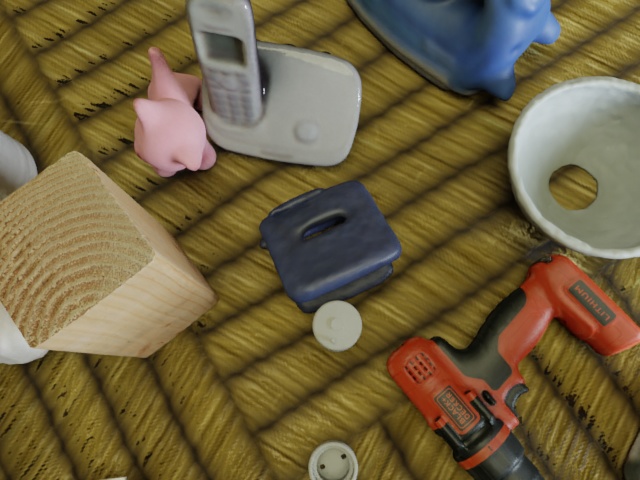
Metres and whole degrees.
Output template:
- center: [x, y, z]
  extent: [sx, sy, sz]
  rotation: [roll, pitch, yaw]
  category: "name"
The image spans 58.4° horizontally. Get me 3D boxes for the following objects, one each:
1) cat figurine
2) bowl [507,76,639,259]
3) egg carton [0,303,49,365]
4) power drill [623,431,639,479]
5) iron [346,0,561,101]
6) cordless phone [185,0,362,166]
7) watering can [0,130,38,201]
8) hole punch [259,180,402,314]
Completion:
- center: [-0.136, -0.110, 0.515]
  extent: [0.067, 0.118, 0.128]
  rotation: [-10, 77, -1]
  category: "cat figurine"
- center: [0.245, -0.058, 0.521]
  extent: [0.167, 0.075, 0.167]
  rotation: [0, 77, 1]
  category: "bowl"
- center: [-0.303, 0.052, 0.504]
  extent: [0.150, 0.069, 0.107]
  rotation: [4, 77, 2]
  category: "egg carton"
- center: [0.307, 0.167, 0.400]
  extent: [0.075, 0.208, 0.230]
  rotation: [29, 79, 7]
  category: "power drill"
- center: [0.105, -0.252, 0.533]
  extent: [0.258, 0.141, 0.119]
  rotation: [37, 80, 9]
  category: "iron"
- center: [-0.037, -0.139, 0.486]
  extent: [0.147, 0.185, 0.094]
  rotation: [8, 77, 3]
  category: "cordless phone"
- center: [-0.335, -0.079, 0.471]
  extent: [0.172, 0.194, 0.101]
  rotation: [14, 77, 4]
  category: "watering can"
- center: [0.005, 0.002, 0.502]
  extent: [0.108, 0.091, 0.101]
  rotation: [-25, 78, -5]
  category: "hole punch"
